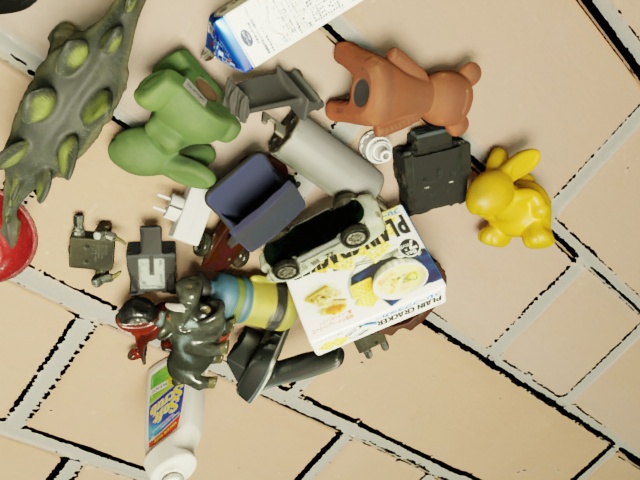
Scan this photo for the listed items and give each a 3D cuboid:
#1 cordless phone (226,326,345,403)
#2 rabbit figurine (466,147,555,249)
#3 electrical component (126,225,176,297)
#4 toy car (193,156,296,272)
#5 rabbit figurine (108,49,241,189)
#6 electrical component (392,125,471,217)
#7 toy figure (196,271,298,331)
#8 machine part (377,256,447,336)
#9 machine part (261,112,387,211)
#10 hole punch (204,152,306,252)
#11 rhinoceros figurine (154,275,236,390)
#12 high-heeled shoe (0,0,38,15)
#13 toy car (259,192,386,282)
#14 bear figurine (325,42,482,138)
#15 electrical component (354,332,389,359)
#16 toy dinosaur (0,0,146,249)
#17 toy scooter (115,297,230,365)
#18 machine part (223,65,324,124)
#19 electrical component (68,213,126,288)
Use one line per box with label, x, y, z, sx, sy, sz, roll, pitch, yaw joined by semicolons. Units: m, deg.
cordless phone;-0.045;0.183;0.877;0.184;0.146;0.088;-16;105;15
rabbit figurine;0.302;-0.068;0.860;0.173;0.122;0.162;12;94;-39
electrical component;-0.255;0.026;0.812;0.075;0.048;0.119;-5;117;-14
toy car;-0.118;-0.039;0.814;0.089;0.053;0.202;18;113;-45
rabbit figurine;-0.201;-0.144;0.724;0.170;0.121;0.159;-32;129;23
electrical component;0.178;-0.114;0.856;0.115;0.058;0.134;-17;120;-9
toy figure;-0.117;0.099;0.850;0.180;0.089;0.082;13;138;-38
machine part;0.131;0.081;0.942;0.179;0.056;0.179;-7;117;-13
machine part;0.011;-0.115;0.798;0.243;0.079;0.079;32;104;-25
hole punch;-0.078;-0.040;0.742;0.142;0.092;0.115;-44;141;-5
rhinoceros figurine;-0.182;0.133;0.776;0.112;0.073;0.190;13;125;-2
high-heeled shoe;-0.409;-0.310;0.607;0.145;0.086;0.248;31;86;6
toy car;-0.002;-0.002;0.789;0.202;0.073;0.056;-27;145;17
bear figurine;0.125;-0.214;0.773;0.196;0.132;0.120;-9;118;-32
electrical component;0.092;0.179;0.999;0.063;0.021;0.093;-26;119;-1
toy dinosaur;-0.279;-0.172;0.620;0.105;0.199;0.471;23;110;-29
toy scooter;-0.242;0.154;0.864;0.184;0.075;0.135;13;128;-29
machine part;-0.061;-0.192;0.714;0.139;0.084;0.039;-20;163;-37
electrical component;-0.328;0.017;0.789;0.078;0.045;0.102;10;113;-22
